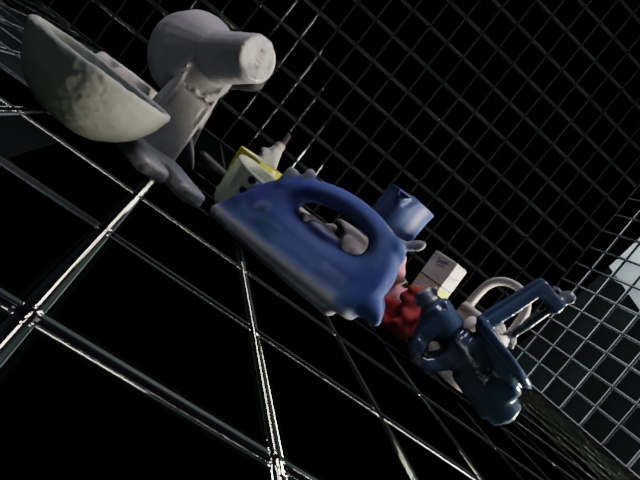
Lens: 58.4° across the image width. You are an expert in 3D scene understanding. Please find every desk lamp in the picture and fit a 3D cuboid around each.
[{"bbox_3d":[-0.157,-0.180,0.718,0.118,0.213,0.202,35,5,-45],"label":"desk lamp"}]

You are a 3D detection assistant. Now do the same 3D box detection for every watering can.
[{"bbox_3d":[0.263,0.146,0.942,0.101,0.194,0.173,39,4,8],"label":"watering can"}]

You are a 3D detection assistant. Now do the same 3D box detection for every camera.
[{"bbox_3d":[0.009,0.003,0.960,0.137,0.101,0.143,37,4,-20],"label":"camera"}]

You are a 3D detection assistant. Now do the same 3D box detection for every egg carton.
[{"bbox_3d":[-0.366,-0.281,1.055,0.107,0.069,0.151,39,4,13],"label":"egg carton"}]

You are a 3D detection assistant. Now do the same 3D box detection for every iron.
[{"bbox_3d":[-0.001,-0.011,0.715,0.258,0.141,0.119,39,4,6],"label":"iron"}]

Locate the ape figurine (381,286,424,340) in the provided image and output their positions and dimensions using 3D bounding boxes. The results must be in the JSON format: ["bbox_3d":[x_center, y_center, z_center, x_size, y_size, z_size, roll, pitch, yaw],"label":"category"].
[{"bbox_3d":[0.141,0.114,0.950,0.076,0.092,0.078,38,4,-8],"label":"ape figurine"}]

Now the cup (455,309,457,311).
[{"bbox_3d":[0.246,0.176,1.194,0.092,0.095,0.117,38,4,-6],"label":"cup"}]

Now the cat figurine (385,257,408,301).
[{"bbox_3d":[0.164,0.091,1.256,0.128,0.117,0.067,37,4,-21],"label":"cat figurine"}]

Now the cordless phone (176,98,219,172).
[{"bbox_3d":[-0.194,-0.205,0.891,0.094,0.185,0.147,36,4,-28],"label":"cordless phone"}]

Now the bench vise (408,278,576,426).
[{"bbox_3d":[0.242,0.124,0.808,0.208,0.219,0.121,38,4,-11],"label":"bench vise"}]

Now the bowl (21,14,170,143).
[{"bbox_3d":[-0.249,-0.155,0.611,0.167,0.074,0.167,38,4,-2],"label":"bowl"}]

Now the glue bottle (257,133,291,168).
[{"bbox_3d":[-0.124,-0.177,1.323,0.078,0.173,0.037,37,4,-24],"label":"glue bottle"}]

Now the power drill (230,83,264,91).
[{"bbox_3d":[-0.228,-0.257,1.019,0.229,0.208,0.076,40,4,27],"label":"power drill"}]
